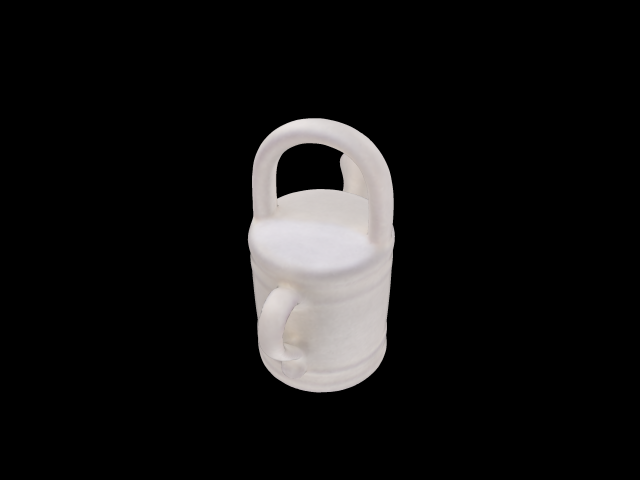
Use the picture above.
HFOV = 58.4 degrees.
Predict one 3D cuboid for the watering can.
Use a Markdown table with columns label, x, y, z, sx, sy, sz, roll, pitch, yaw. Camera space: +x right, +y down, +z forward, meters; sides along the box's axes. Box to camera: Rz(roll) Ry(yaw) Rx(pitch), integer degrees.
| label | x | y | z | sx | sy | sz | roll | pitch | yaw |
| --- | --- | --- | --- | --- | --- | --- | --- | --- | --- |
| watering can | 0.002 | 0.001 | 0.401 | 0.101 | 0.194 | 0.173 | 0 | 38 | 0 |
